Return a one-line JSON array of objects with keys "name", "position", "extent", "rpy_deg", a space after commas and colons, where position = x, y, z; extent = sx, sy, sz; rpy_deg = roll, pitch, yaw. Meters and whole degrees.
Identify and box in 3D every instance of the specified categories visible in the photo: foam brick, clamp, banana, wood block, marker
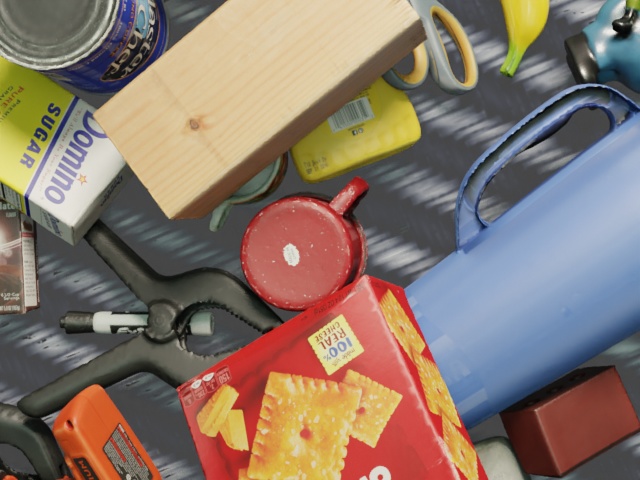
[{"name": "foam brick", "position": [0.179, 0.130, 0.770], "extent": [0.078, 0.053, 0.051], "rpy_deg": [-24, 90, -22]}, {"name": "clamp", "position": [-0.122, 0.072, 0.796], "extent": [0.210, 0.036, 0.164], "rpy_deg": [14, 79, 12]}, {"name": "banana", "position": [0.113, -0.220, 0.787], "extent": [0.069, 0.037, 0.198], "rpy_deg": [-33, 88, -6]}, {"name": "clamp", "position": [-0.275, 0.159, 0.836], "extent": [0.171, 0.039, 0.120], "rpy_deg": [42, 109, 1]}, {"name": "wood block", "position": [-0.037, -0.112, 0.722], "extent": [0.206, 0.090, 0.091], "rpy_deg": [-38, 86, 9]}, {"name": "marker", "position": [-0.143, 0.064, 0.830], "extent": [0.121, 0.020, 0.020], "rpy_deg": [0, 91, 6]}]

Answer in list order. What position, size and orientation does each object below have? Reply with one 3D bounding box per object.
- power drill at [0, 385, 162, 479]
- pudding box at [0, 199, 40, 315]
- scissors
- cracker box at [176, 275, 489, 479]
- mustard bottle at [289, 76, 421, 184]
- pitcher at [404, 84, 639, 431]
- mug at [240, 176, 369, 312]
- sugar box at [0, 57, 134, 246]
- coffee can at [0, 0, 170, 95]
[{"name": "power drill", "position": [-0.225, 0.172, 0.780], "extent": [0.188, 0.057, 0.184], "rpy_deg": [-24, 109, 22]}, {"name": "pudding box", "position": [-0.278, 0.015, 0.832], "extent": [0.113, 0.039, 0.090], "rpy_deg": [-3, 89, 5]}, {"name": "scissors", "position": [0.050, -0.192, 0.785], "extent": [0.096, 0.016, 0.202], "rpy_deg": [-29, 89, -35]}, {"name": "cracker box", "position": [0.015, 0.155, 0.682], "extent": [0.164, 0.072, 0.214], "rpy_deg": [-31, 66, 19]}, {"name": "mustard bottle", "position": [-0.002, -0.145, 0.792], "extent": [0.096, 0.058, 0.191], "rpy_deg": [-21, 89, -3]}, {"name": "pitcher", "position": [0.161, 0.017, 0.747], "extent": [0.243, 0.144, 0.149], "rpy_deg": [-35, 51, 8]}, {"name": "mug", "position": [-0.005, 0.001, 0.784], "extent": [0.093, 0.081, 0.117], "rpy_deg": [43, 95, 3]}, {"name": "sugar box", "position": [-0.230, -0.082, 0.807], "extent": [0.176, 0.048, 0.093], "rpy_deg": [31, 65, 6]}, {"name": "coffee can", "position": [-0.174, -0.163, 0.768], "extent": [0.103, 0.140, 0.103], "rpy_deg": [0, 91, 5]}]
